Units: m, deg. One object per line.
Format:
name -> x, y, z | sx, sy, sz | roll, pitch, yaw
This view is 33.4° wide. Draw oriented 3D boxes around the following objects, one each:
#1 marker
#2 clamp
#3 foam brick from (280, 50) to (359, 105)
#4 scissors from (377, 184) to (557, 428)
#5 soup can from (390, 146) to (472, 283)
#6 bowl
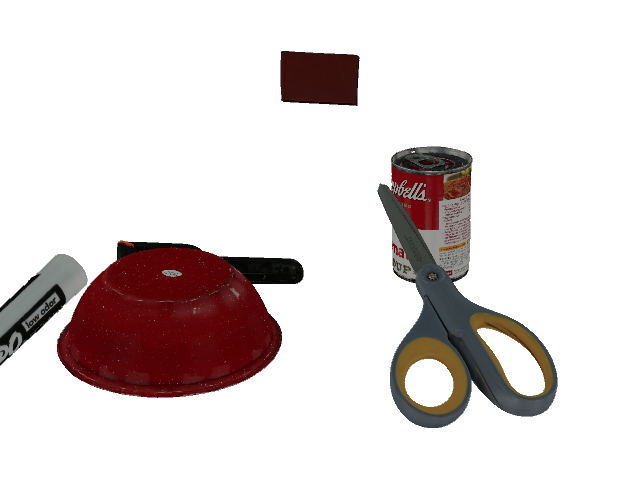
marker -> -0.142, 0.048, 0.441 | 0.020, 0.020, 0.121 | 0, 36, 39
clamp -> -0.145, 0.034, 1.069 | 0.210, 0.036, 0.164 | 11, 21, 37
foam brick -> -0.002, -0.167, 1.096 | 0.078, 0.051, 0.053 | 2, 11, -5
scissors -> 0.053, 0.037, 0.615 | 0.096, 0.016, 0.202 | -25, 45, -20
soup can -> 0.094, -0.022, 0.907 | 0.068, 0.102, 0.068 | -2, 22, 0
bowl -> -0.107, 0.048, 0.763 | 0.162, 0.055, 0.162 | 1, 23, -1
